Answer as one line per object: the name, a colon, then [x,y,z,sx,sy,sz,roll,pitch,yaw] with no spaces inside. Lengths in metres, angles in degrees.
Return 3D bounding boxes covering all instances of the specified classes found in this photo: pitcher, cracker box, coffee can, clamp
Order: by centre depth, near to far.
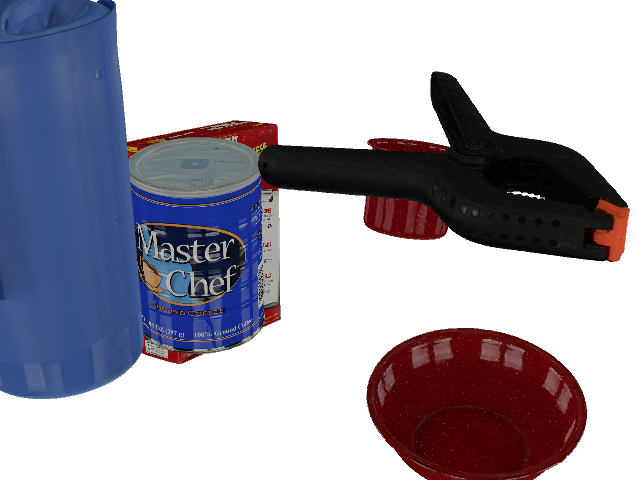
clamp: [0.077,-0.037,0.612,0.164,0.036,0.210,-24,38,-28]
pitcher: [-0.184,-0.023,0.660,0.149,0.243,0.145,-10,25,-14]
coffee can: [-0.095,0.002,0.837,0.103,0.140,0.103,0,27,0]
cracker box: [-0.115,-0.004,1.072,0.072,0.214,0.163,9,18,35]

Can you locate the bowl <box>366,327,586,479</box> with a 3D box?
bowl: [0.115,0.137,0.802,0.162,0.055,0.162,0,36,0]

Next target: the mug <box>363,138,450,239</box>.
mug: [0.097,-0.047,1.008,0.117,0.081,0.093,10,14,14]
